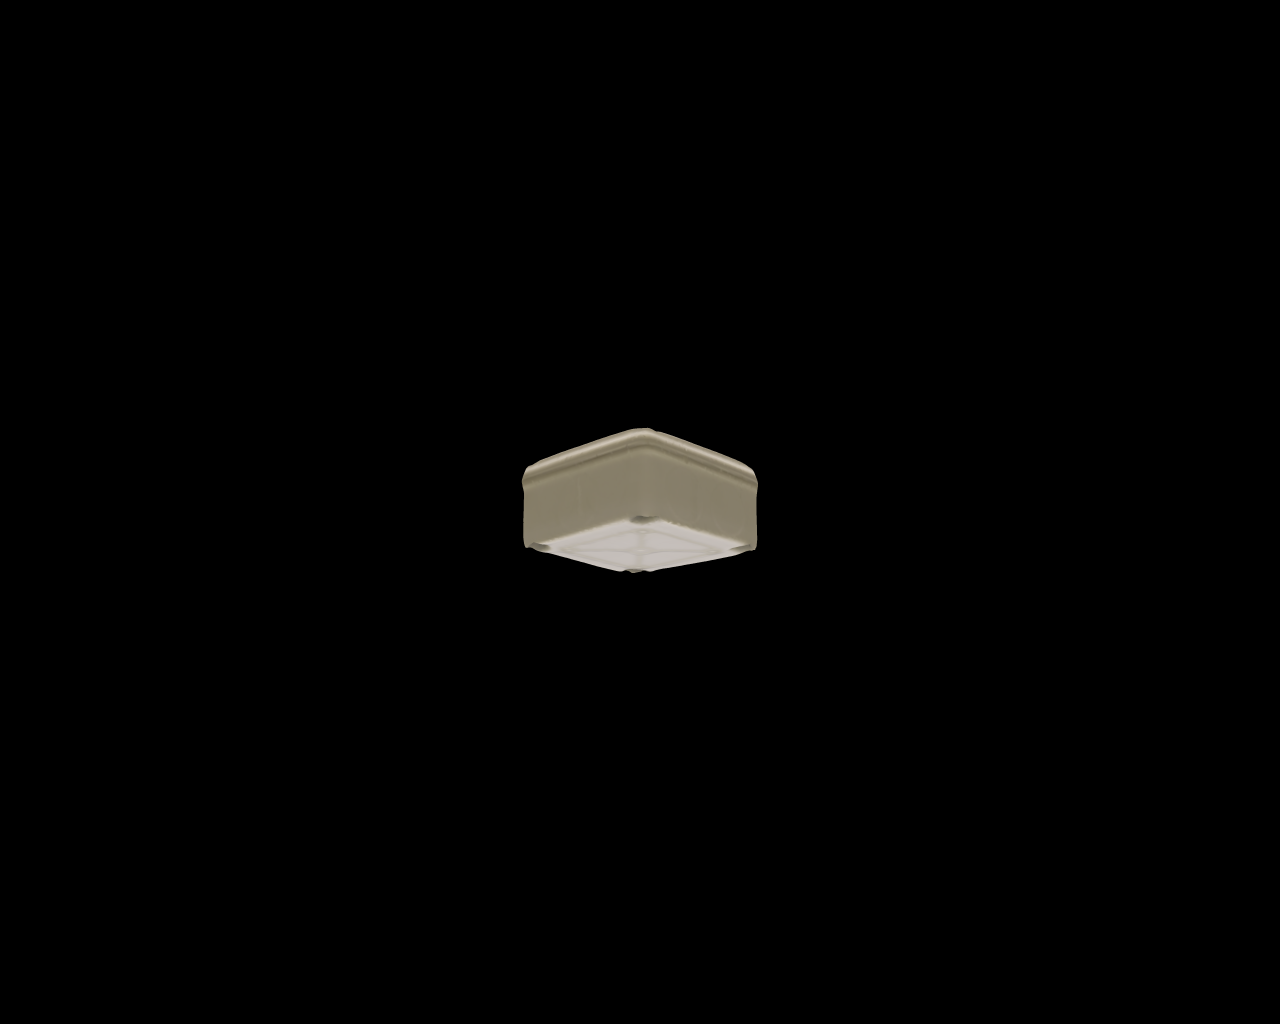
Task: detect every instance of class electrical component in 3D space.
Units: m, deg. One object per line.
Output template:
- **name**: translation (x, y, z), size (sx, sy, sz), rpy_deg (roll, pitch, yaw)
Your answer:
- **electrical component**: translation (0.001, -0.003, 0.650), size (0.108, 0.056, 0.109), rpy_deg (-14, -21, 40)
